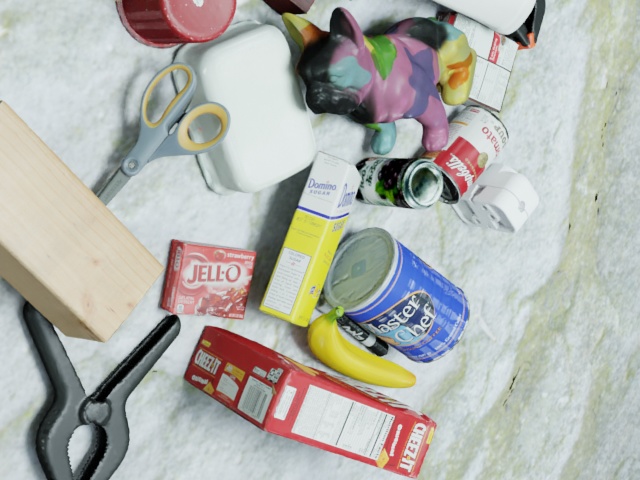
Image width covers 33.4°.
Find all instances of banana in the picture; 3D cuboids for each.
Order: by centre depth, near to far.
[{"bbox_3d":[0.038,0.130,1.197,0.197,0.070,0.037,43,52,-48],"label":"banana"}]

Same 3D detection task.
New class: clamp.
[{"bbox_3d":[-0.230,0.156,1.025,0.164,0.036,0.210,19,84,-35],"label":"clamp"},{"bbox_3d":[0.239,-0.317,1.275,0.120,0.039,0.171,-26,111,-24],"label":"clamp"}]

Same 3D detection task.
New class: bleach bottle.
[{"bbox_3d":[0.128,-0.281,1.122,0.250,0.103,0.068,-1,130,-53],"label":"bleach bottle"}]

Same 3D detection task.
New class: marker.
[{"bbox_3d":[0.039,0.100,1.222,0.121,0.020,0.020,40,75,-35],"label":"marker"}]

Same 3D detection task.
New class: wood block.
[{"bbox_3d":[-0.247,-0.013,0.929,0.206,0.091,0.090,49,62,-26],"label":"wood block"}]

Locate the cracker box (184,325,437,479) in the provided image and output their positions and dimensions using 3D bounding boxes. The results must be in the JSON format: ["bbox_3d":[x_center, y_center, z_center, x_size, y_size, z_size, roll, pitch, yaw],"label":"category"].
[{"bbox_3d":[-0.009,0.167,1.109,0.213,0.164,0.072,25,86,-36],"label":"cracker box"}]

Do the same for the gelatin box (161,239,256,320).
[{"bbox_3d":[-0.114,0.041,1.092,0.089,0.030,0.073,9,94,-37],"label":"gelatin box"}]

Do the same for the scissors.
[{"bbox_3d":[-0.156,-0.069,1.008,0.096,0.016,0.202,26,93,-8],"label":"scissors"}]

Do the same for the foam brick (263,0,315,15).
[{"bbox_3d":[-0.041,-0.269,1.072,0.078,0.051,0.053,35,79,-35],"label":"foam brick"}]

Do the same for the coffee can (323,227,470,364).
[{"bbox_3d":[0.086,0.063,1.196,0.140,0.103,0.103,36,77,-35],"label":"coffee can"}]

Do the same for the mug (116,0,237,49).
[{"bbox_3d":[-0.125,-0.235,0.998,0.093,0.082,0.117,37,77,-35],"label":"mug"}]

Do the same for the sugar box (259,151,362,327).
[{"bbox_3d":[-0.007,0.001,1.125,0.093,0.048,0.176,37,76,-79],"label":"sugar box"}]

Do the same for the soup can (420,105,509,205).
[{"bbox_3d":[0.164,-0.100,1.244,0.102,0.069,0.068,-48,122,-20],"label":"soup can"}]

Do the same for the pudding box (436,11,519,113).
[{"bbox_3d":[0.175,-0.207,1.249,0.113,0.039,0.090,17,89,-35],"label":"pudding box"}]
